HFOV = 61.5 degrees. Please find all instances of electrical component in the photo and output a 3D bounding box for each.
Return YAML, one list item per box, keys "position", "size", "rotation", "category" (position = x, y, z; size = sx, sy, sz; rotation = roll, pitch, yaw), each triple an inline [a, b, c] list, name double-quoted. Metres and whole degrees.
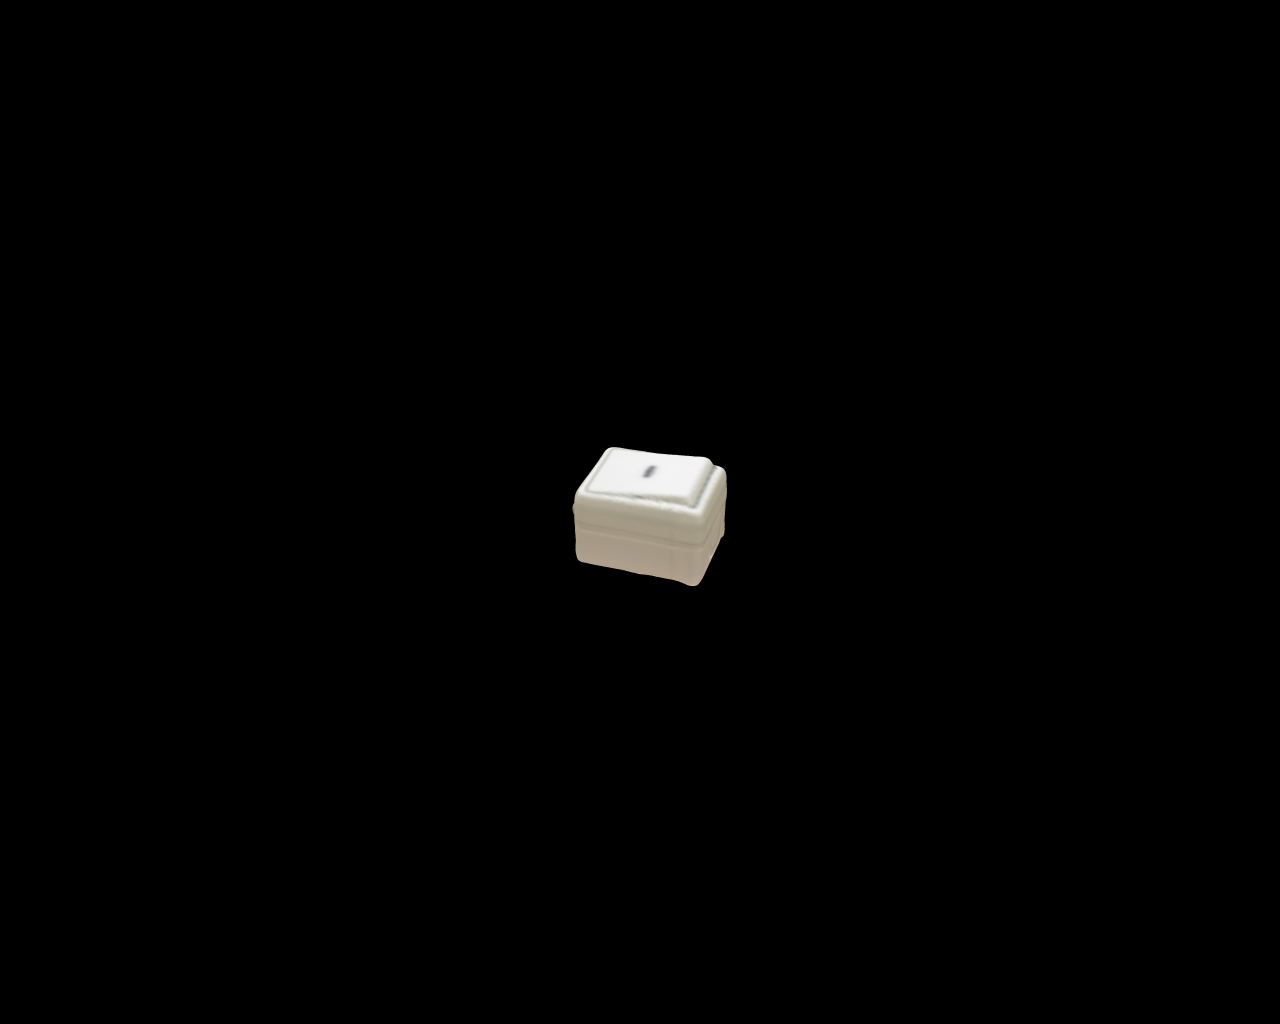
- position: [0.001, -0.003, 0.650]
  size: [0.096, 0.061, 0.062]
  rotation: [11, 36, 16]
  category: "electrical component"
